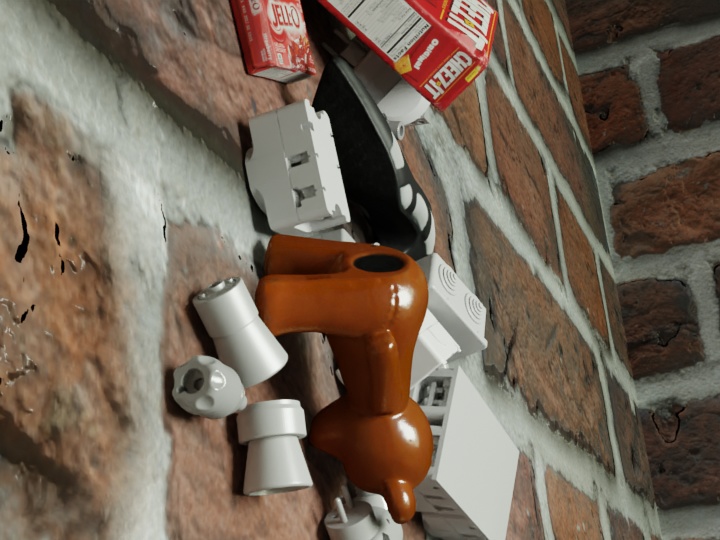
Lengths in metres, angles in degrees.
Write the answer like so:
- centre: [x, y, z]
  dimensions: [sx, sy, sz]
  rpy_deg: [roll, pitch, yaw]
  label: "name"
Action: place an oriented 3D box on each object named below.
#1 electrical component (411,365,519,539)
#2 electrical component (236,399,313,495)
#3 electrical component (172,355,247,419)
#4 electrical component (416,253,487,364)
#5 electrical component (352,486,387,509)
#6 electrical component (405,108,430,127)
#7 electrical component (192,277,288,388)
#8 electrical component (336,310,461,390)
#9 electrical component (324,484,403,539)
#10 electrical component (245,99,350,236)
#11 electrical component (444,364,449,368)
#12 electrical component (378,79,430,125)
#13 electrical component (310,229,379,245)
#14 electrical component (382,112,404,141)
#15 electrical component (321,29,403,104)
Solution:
- centre: [0.084, 0.176, 0.987]
  dimensions: [0.186, 0.060, 0.105]
  rpy_deg: [54, 43, -49]
  label: "electrical component"
- centre: [-0.056, 0.115, 0.696]
  dimensions: [0.045, 0.045, 0.055]
  rpy_deg: [30, 50, -65]
  label: "electrical component"
- centre: [-0.087, 0.074, 0.652]
  dimensions: [0.061, 0.035, 0.035]
  rpy_deg: [42, 39, -62]
  label: "electrical component"
- centre: [0.055, 0.040, 0.957]
  dimensions: [0.099, 0.100, 0.048]
  rpy_deg: [47, 35, -29]
  label: "electrical component"
- centre: [0.010, 0.179, 0.855]
  dimensions: [0.035, 0.035, 0.061]
  rpy_deg: [8, 67, -69]
  label: "electrical component"
- centre: [0.053, -0.194, 1.200]
  dimensions: [0.066, 0.048, 0.055]
  rpy_deg: [29, 58, -65]
  label: "electrical component"
- centre: [-0.079, 0.038, 0.688]
  dimensions: [0.065, 0.044, 0.044]
  rpy_deg: [66, 22, -17]
  label: "electrical component"
- centre: [0.025, 0.077, 0.895]
  dimensions: [0.061, 0.096, 0.062]
  rpy_deg: [50, 18, 7]
  label: "electrical component"
- centre: [-0.003, 0.197, 0.793]
  dimensions: [0.077, 0.043, 0.079]
  rpy_deg: [-53, 128, -65]
  label: "electrical component"
- centre: [-0.050, -0.074, 0.813]
  dimensions: [0.050, 0.056, 0.089]
  rpy_deg: [19, 57, -69]
  label: "electrical component"
- centre: [0.086, 0.126, 1.086]
  dimensions: [0.043, 0.043, 0.062]
  rpy_deg: [30, 48, -64]
  label: "electrical component"
- centre: [0.038, -0.191, 1.103]
  dimensions: [0.051, 0.080, 0.080]
  rpy_deg: [-61, 135, -70]
  label: "electrical component"
- centre: [0.000, 0.000, 0.876]
  dimensions: [0.065, 0.077, 0.047]
  rpy_deg: [47, 35, -55]
  label: "electrical component"
- centre: [0.010, -0.131, 1.003]
  dimensions: [0.048, 0.062, 0.048]
  rpy_deg: [5, 90, -68]
  label: "electrical component"
- centre: [-0.002, -0.198, 1.030]
  dimensions: [0.077, 0.066, 0.047]
  rpy_deg: [41, 30, -11]
  label: "electrical component"
